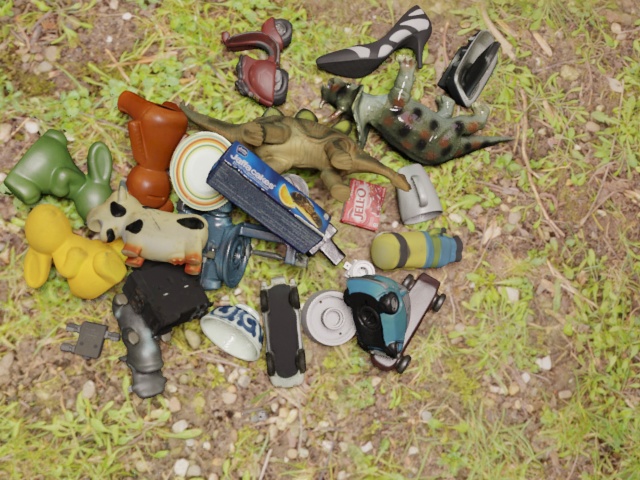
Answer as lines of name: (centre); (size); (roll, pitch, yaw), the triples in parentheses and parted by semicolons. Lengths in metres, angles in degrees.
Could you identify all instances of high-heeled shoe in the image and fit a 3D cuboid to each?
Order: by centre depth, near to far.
high-heeled shoe: (0.110, -0.407, 1.076); (0.249, 0.086, 0.145); (-3, 79, -13)

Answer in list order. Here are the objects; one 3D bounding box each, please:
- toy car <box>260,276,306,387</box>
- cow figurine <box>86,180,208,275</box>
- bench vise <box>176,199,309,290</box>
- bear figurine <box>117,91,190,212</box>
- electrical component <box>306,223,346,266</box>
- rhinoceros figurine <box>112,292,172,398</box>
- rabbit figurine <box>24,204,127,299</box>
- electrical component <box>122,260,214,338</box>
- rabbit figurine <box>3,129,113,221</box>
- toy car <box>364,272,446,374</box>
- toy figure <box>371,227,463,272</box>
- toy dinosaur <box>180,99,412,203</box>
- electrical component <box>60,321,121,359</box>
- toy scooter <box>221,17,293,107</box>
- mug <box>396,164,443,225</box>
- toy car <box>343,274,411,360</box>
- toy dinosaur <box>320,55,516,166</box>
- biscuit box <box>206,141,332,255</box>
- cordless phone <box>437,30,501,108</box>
toy car: (-0.068, 0.167, 0.987); (0.074, 0.056, 0.201); (-6, 83, -3)
cow figurine: (-0.280, -0.021, 0.874); (0.195, 0.085, 0.127); (9, 61, -6)
bench vise: (-0.132, -0.008, 0.954); (0.241, 0.129, 0.223); (12, 89, 10)
bear figurine: (-0.307, -0.151, 0.971); (0.120, 0.132, 0.195); (2, 116, -42)
electrical component: (-0.002, -0.003, 1.021); (0.119, 0.048, 0.075); (44, 79, -2)
rhinoceros figurine: (-0.312, 0.175, 0.920); (0.073, 0.112, 0.190); (-6, 68, -44)
rabbit figurine: (-0.424, 0.014, 0.908); (0.162, 0.122, 0.173); (-26, 123, 22)
electrical component: (-0.263, 0.084, 0.911); (0.115, 0.058, 0.134); (-23, 71, -49)
rabbit figurine: (-0.433, -0.101, 0.948); (0.170, 0.121, 0.159); (38, 71, -21)
toy car: (0.164, 0.157, 1.027); (0.089, 0.053, 0.202); (29, 77, 16)
toy figure: (0.185, 0.017, 1.029); (0.180, 0.089, 0.082); (0, 77, -7)
toy dinosaur: (-0.063, -0.169, 0.940); (0.472, 0.198, 0.105); (19, 119, 8)
electrical component: (-0.404, 0.178, 0.947); (0.094, 0.021, 0.063); (13, 82, -9)
toy scooter: (-0.124, -0.345, 1.031); (0.135, 0.075, 0.184); (4, 80, -9)
mug: (0.183, -0.094, 1.038); (0.081, 0.109, 0.107); (-18, 76, 7)
toy car: (0.117, 0.125, 0.957); (0.103, 0.109, 0.161); (-30, 112, -38)
toy dinosaur: (0.194, -0.218, 1.051); (0.405, 0.131, 0.192); (27, 94, -11)
biscuit box: (-0.079, -0.066, 0.853); (0.202, 0.063, 0.059); (38, 40, -14)
cordless phone: (0.316, -0.357, 1.048); (0.089, 0.184, 0.146); (32, 79, 0)
